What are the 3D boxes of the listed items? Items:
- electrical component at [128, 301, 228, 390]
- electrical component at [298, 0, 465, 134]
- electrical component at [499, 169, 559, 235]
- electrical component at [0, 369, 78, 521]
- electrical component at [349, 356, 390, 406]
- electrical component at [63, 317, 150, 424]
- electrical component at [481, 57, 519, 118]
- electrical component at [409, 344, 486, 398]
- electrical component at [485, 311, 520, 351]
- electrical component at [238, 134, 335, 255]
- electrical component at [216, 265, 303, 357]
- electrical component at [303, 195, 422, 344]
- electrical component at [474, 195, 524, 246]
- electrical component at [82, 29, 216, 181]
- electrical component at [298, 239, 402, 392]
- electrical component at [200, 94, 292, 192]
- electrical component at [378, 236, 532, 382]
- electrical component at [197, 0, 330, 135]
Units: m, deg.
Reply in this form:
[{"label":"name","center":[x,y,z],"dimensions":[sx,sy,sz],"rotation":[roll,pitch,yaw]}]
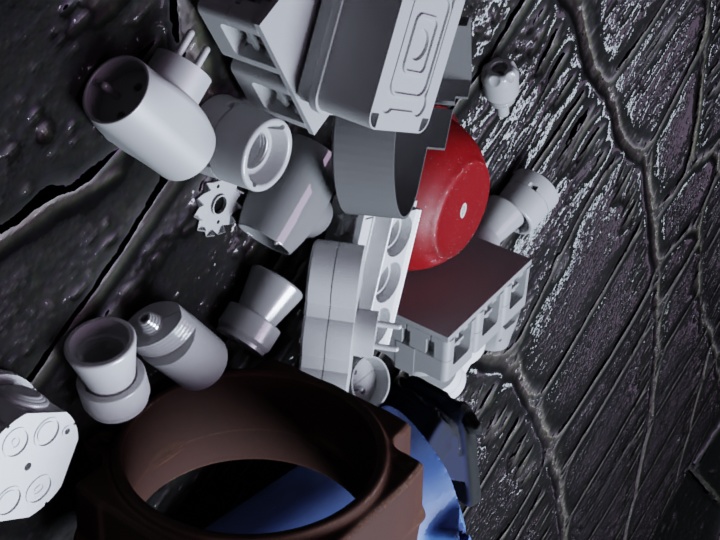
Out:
[{"label":"electrical component","center":[-0.126,0.048,0.724],"dimensions":[0.043,0.043,0.081],"rotation":[-59,151,-13]},{"label":"electrical component","center":[0.015,-0.147,0.670],"dimensions":[0.078,0.057,0.113],"rotation":[-7,117,-58]},{"label":"electrical component","center":[0.173,-0.071,1.131],"dimensions":[0.047,0.055,0.055],"rotation":[-50,148,-21]},{"label":"electrical component","center":[-0.208,0.102,0.619],"dimensions":[0.080,0.051,0.080],"rotation":[-39,142,-40]},{"label":"electrical component","center":[-0.018,0.094,0.909],"dimensions":[0.043,0.081,0.043],"rotation":[3,85,-42]},{"label":"electrical component","center":[-0.159,0.064,0.679],"dimensions":[0.045,0.045,0.055],"rotation":[-44,145,-35]},{"label":"electrical component","center":[0.133,-0.168,1.009],"dimensions":[0.035,0.035,0.061],"rotation":[-52,151,-24]},{"label":"electrical component","center":[0.096,0.064,1.103],"dimensions":[0.138,0.052,0.073],"rotation":[-59,151,-11]},{"label":"electrical component","center":[0.139,0.053,1.176],"dimensions":[0.079,0.043,0.077],"rotation":[-32,137,-46]},{"label":"electrical component","center":[-0.044,-0.048,0.790],"dimensions":[0.077,0.043,0.079],"rotation":[-61,151,-10]},{"label":"electrical component","center":[-0.075,0.030,0.796],"dimensions":[0.055,0.045,0.045],"rotation":[-59,151,-13]},{"label":"electrical component","center":[0.000,0.000,0.880],"dimensions":[0.079,0.063,0.121],"rotation":[-18,126,-54]},{"label":"electrical component","center":[0.131,-0.039,1.099],"dimensions":[0.065,0.044,0.044],"rotation":[-50,148,-17]},{"label":"electrical component","center":[-0.113,-0.103,0.630],"dimensions":[0.079,0.044,0.077],"rotation":[-61,151,-8]},{"label":"electrical component","center":[-0.006,0.047,0.824],"dimensions":[0.052,0.074,0.138],"rotation":[-74,171,-69]},{"label":"electrical component","center":[-0.078,-0.082,0.703],"dimensions":[0.055,0.047,0.055],"rotation":[-39,142,-40]},{"label":"electrical component","center":[0.085,0.033,1.023],"dimensions":[0.150,0.089,0.061],"rotation":[-38,141,-41]},{"label":"electrical component","center":[-0.018,-0.198,0.702],"dimensions":[0.186,0.060,0.105],"rotation":[-56,150,-18]}]
